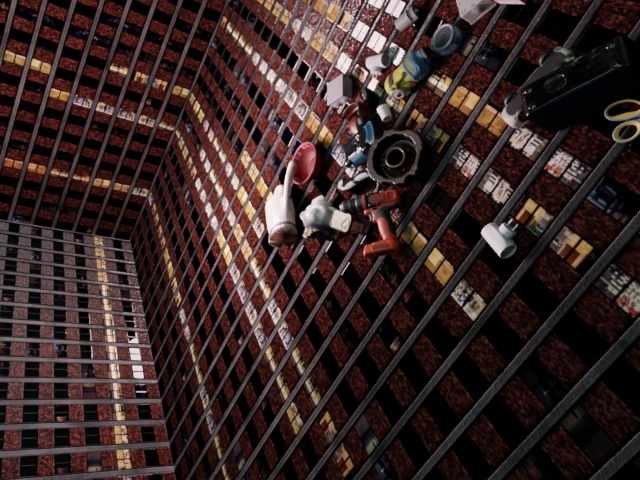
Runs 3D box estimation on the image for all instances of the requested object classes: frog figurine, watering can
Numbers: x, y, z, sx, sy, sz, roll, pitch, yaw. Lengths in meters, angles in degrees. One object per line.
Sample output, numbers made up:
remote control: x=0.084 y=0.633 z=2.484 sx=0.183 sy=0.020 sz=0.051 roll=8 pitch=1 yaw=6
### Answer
frog figurine: x=0.005 y=-0.086 z=1.714 sx=0.137 sy=0.120 sz=0.162 roll=-4 pitch=64 yaw=20
watering can: x=-0.136 y=-0.115 z=1.896 sx=0.340 sy=0.104 sz=0.229 roll=119 pitch=147 yaw=-52
